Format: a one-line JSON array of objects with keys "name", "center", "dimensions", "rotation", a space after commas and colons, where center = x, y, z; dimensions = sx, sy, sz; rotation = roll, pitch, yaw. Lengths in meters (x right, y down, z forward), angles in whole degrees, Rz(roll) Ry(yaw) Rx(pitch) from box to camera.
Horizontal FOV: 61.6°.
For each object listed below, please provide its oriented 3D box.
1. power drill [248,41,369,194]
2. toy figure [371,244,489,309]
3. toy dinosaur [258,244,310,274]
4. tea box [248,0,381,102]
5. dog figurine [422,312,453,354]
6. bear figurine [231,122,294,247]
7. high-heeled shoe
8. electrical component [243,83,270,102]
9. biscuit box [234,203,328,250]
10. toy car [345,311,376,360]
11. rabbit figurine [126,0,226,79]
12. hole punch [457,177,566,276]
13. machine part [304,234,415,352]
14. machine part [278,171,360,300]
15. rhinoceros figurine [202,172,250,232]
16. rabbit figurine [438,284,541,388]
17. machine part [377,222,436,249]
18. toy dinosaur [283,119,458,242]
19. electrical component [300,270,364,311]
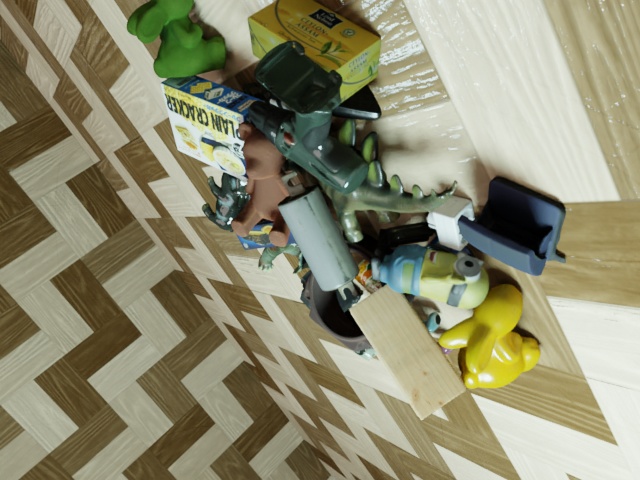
[{"name": "power drill", "center": [-0.033, -0.169, 0.739], "dimensions": [0.232, 0.086, 0.207], "rotation": [41, 162, 17]}, {"name": "toy figure", "center": [0.172, 0.054, 0.841], "dimensions": [0.180, 0.082, 0.089], "rotation": [5, 140, 22]}, {"name": "toy dinosaur", "center": [-0.103, -0.067, 1.220], "dimensions": [0.192, 0.131, 0.404], "rotation": [-32, 91, 49]}, {"name": "tea box", "center": [-0.009, -0.270, 0.754], "dimensions": [0.170, 0.098, 0.068], "rotation": [37, 154, 23]}, {"name": "dog figurine", "center": [0.160, 0.224, 1.119], "dimensions": [0.219, 0.191, 0.108], "rotation": [-10, 131, 47]}, {"name": "bear figurine", "center": [-0.098, -0.101, 0.951], "dimensions": [0.120, 0.132, 0.195], "rotation": [15, 146, 17]}, {"name": "high-heeled shoe", "center": [0.004, -0.204, 0.861], "dimensions": [0.249, 0.086, 0.145], "rotation": [38, 159, 31]}, {"name": "electrical component", "center": [-0.115, -0.257, 1.033], "dimensions": [0.102, 0.045, 0.078], "rotation": [89, 163, -53]}, {"name": "biscuit box", "center": [-0.073, -0.029, 1.095], "dimensions": [0.203, 0.059, 0.062], "rotation": [-8, 126, 24]}, {"name": "toy car", "center": [0.073, 0.220, 1.381], "dimensions": [0.202, 0.073, 0.056], "rotation": [42, 155, 16]}, {"name": "rabbit figurine", "center": [-0.272, -0.396, 0.991], "dimensions": [0.121, 0.159, 0.170], "rotation": [38, 141, 48]}, {"name": "hole punch", "center": [0.251, -0.004, 0.719], "dimensions": [0.142, 0.092, 0.115], "rotation": [29, 153, 32]}, {"name": "machine part", "center": [0.074, 0.100, 1.059], "dimensions": [0.201, 0.087, 0.201], "rotation": [34, 112, 33]}, {"name": "machine part", "center": [-0.002, -0.003, 0.912], "dimensions": [0.079, 0.079, 0.243], "rotation": [-2, 119, 61]}, {"name": "rhinoceros figurine", "center": [-0.187, -0.099, 1.161], "dimensions": [0.112, 0.073, 0.190], "rotation": [47, 130, 23]}, {"name": "rabbit figurine", "center": [0.270, 0.148, 0.867], "dimensions": [0.122, 0.162, 0.173], "rotation": [44, 141, 43]}, {"name": "machine part", "center": [0.139, -0.007, 0.915], "dimensions": [0.139, 0.084, 0.039], "rotation": [165, 90, -75]}, {"name": "toy dinosaur", "center": [0.052, -0.098, 0.897], "dimensions": [0.472, 0.105, 0.198], "rotation": [24, 146, 46]}, {"name": "electrical component", "center": [0.019, 0.124, 1.281], "dimensions": [0.134, 0.115, 0.058], "rotation": [42, 154, 12]}]
